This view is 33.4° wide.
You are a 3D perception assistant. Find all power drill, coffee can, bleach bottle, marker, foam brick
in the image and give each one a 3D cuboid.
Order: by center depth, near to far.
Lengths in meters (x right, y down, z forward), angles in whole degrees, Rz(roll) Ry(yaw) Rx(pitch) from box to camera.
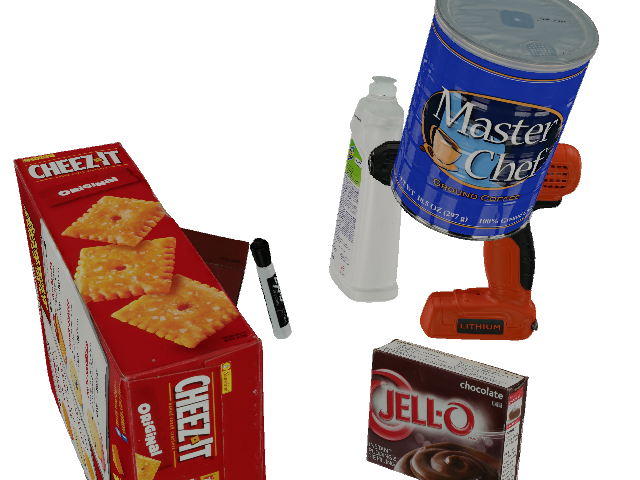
[{"bbox_3d":[0.110,-0.085,0.698,0.102,0.140,0.103,7,41,-6],"label":"coffee can"},{"bbox_3d":[-0.102,0.026,0.883,0.078,0.051,0.053,13,27,-5],"label":"foam brick"},{"bbox_3d":[0.132,-0.003,0.956,0.184,0.188,0.057,2,26,3],"label":"power drill"},{"bbox_3d":[-0.050,0.049,1.079,0.020,0.121,0.020,-9,34,6],"label":"marker"},{"bbox_3d":[0.061,-0.062,1.234,0.068,0.251,0.103,-2,23,-20],"label":"bleach bottle"}]

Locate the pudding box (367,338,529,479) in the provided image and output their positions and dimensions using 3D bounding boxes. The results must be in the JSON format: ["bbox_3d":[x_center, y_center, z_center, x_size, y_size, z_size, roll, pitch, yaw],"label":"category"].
[{"bbox_3d":[0.089,0.129,0.770,0.114,0.090,0.039,12,19,31],"label":"pudding box"}]

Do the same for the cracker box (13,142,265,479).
[{"bbox_3d":[-0.097,0.066,0.567,0.072,0.164,0.214,-13,34,-21],"label":"cracker box"}]
